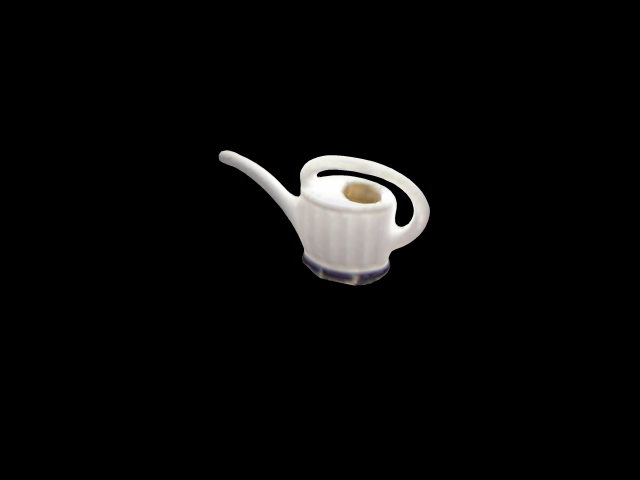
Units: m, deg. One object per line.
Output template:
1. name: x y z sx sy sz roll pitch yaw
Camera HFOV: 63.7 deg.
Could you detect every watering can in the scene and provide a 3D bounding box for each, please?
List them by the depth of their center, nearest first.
1. watering can: 0.003 -0.043 0.850 0.348 0.219 0.106 11 36 15
